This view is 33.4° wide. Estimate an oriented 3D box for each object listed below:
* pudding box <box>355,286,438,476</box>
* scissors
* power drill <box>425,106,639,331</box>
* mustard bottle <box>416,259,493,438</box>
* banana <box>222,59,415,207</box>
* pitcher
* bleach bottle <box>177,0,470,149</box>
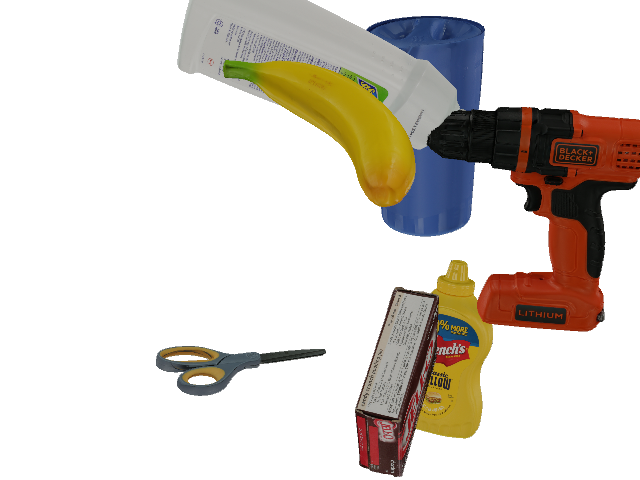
[{"bbox_3d":[0.058,0.105,0.797,0.039,0.113,0.090,11,-35,12],"label":"pudding box"},{"bbox_3d":[-0.081,0.144,1.190,0.201,0.016,0.096,3,25,-14],"label":"scissors"},{"bbox_3d":[0.174,-0.019,0.882,0.184,0.188,0.057,5,29,8],"label":"power drill"},{"bbox_3d":[0.139,0.115,1.173,0.096,0.192,0.058,12,14,22],"label":"mustard bottle"},{"bbox_3d":[0.012,-0.071,0.662,0.069,0.037,0.198,-18,36,-25],"label":"banana"},{"bbox_3d":[0.130,-0.137,1.249,0.149,0.243,0.145,-5,26,-4],"label":"pitcher"},{"bbox_3d":[0.010,-0.135,0.880,0.251,0.068,0.103,26,-34,2],"label":"bleach bottle"}]
